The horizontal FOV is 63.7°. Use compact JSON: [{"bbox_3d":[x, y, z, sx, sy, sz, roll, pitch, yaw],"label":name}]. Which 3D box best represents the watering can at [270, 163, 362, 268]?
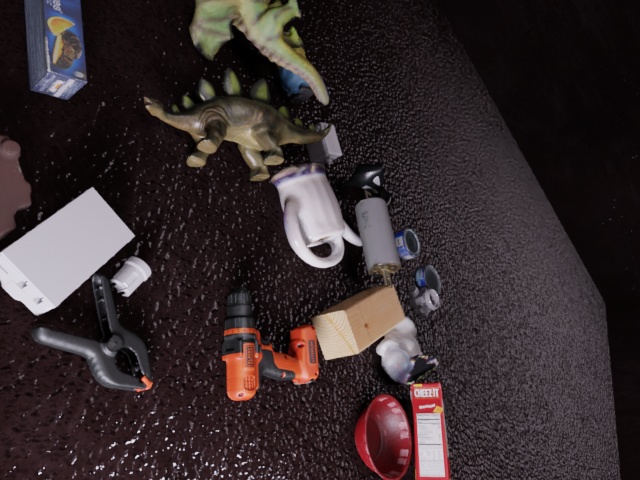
[{"bbox_3d":[0.003,-0.056,1.111,0.349,0.103,0.225,-12,82,-66],"label":"watering can"}]

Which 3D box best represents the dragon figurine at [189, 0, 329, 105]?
[{"bbox_3d":[-0.155,-0.444,1.090,0.244,0.121,0.411,-25,89,-20],"label":"dragon figurine"}]

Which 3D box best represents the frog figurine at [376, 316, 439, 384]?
[{"bbox_3d":[0.181,0.244,1.186,0.137,0.121,0.162,8,30,-41],"label":"frog figurine"}]
